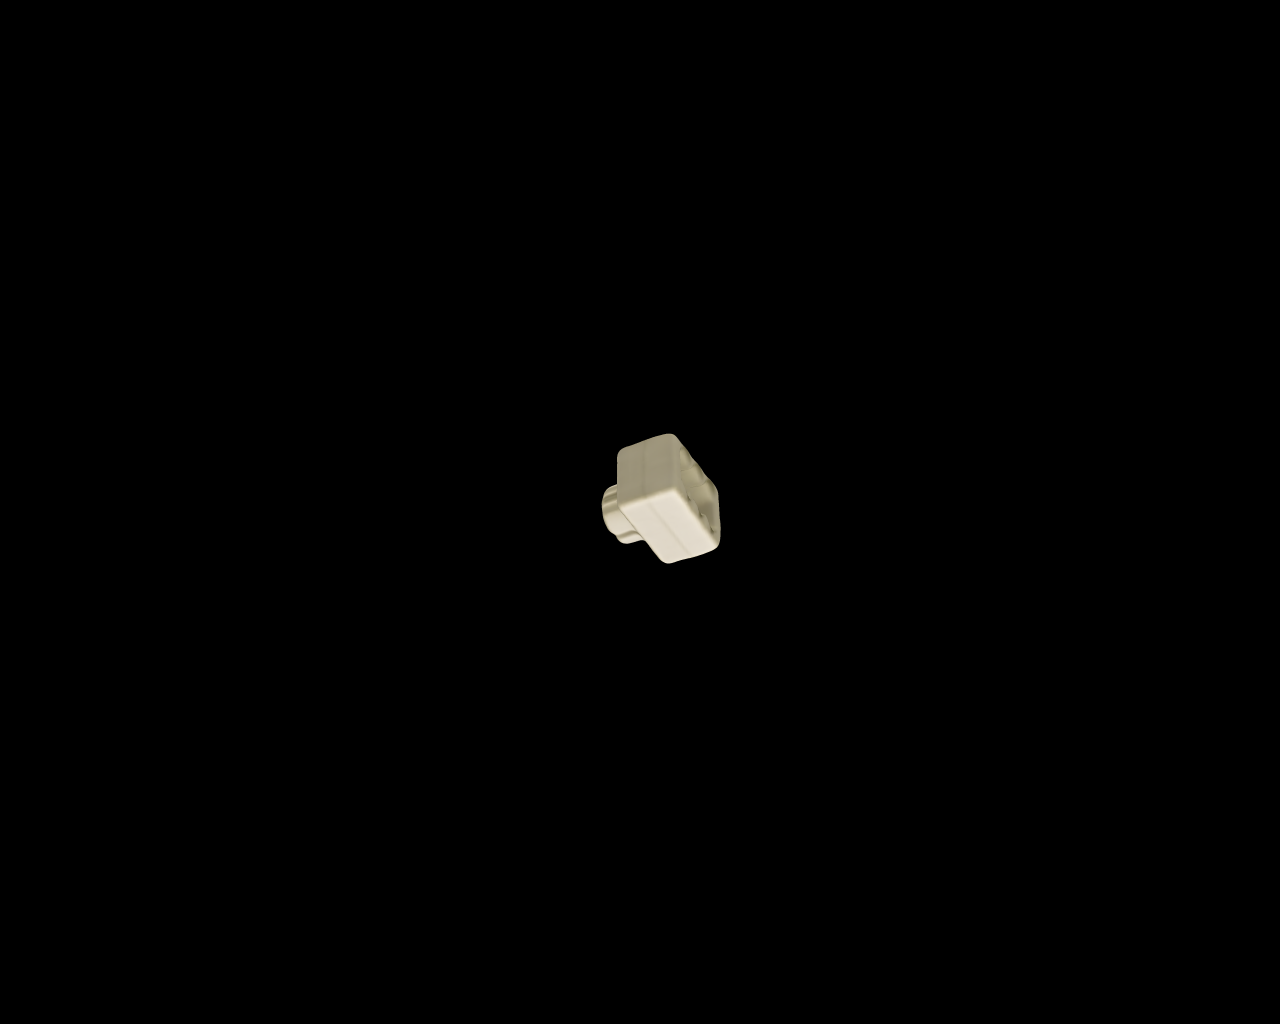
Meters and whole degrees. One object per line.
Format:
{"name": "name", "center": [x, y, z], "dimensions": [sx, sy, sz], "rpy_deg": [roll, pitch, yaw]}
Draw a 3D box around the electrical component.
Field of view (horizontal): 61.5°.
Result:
{"name": "electrical component", "center": [0.001, -0.003, 0.650], "dimensions": [0.076, 0.047, 0.065], "rpy_deg": [-17, -41, 21]}
